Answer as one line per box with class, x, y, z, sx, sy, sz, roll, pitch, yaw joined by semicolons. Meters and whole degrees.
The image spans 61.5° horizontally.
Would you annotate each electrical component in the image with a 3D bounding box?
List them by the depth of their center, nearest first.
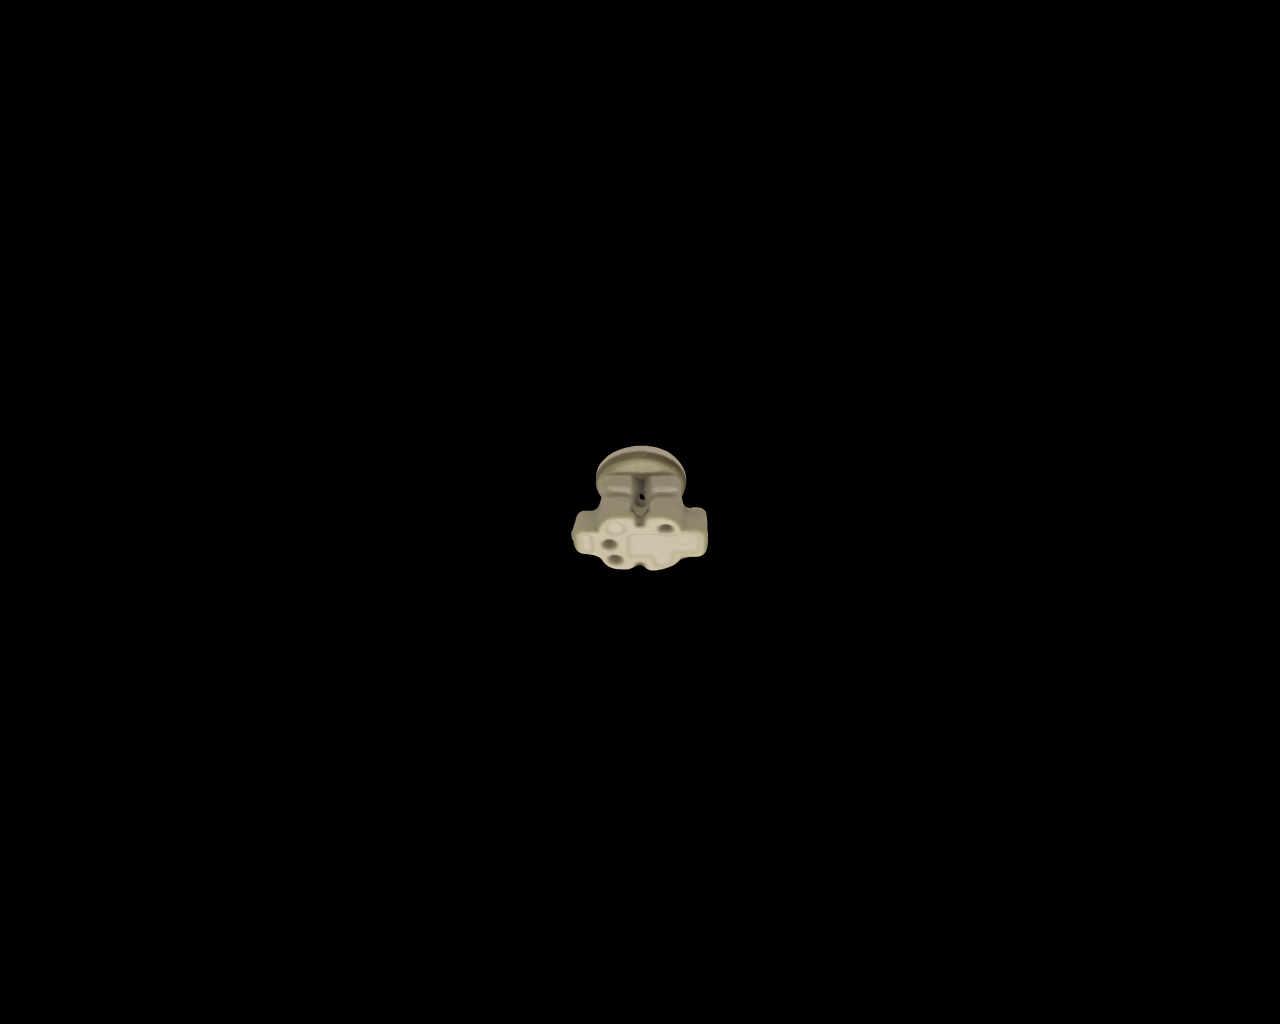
electrical component;0.001;-0.003;0.650;0.078;0.057;0.057;0;-39;0
